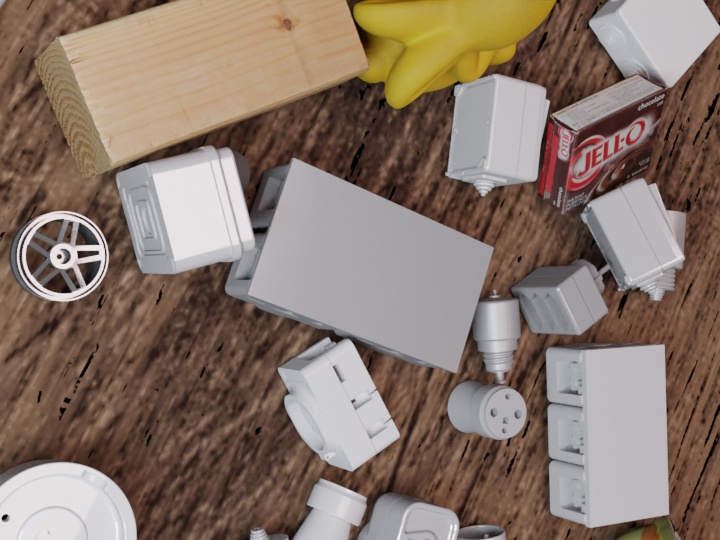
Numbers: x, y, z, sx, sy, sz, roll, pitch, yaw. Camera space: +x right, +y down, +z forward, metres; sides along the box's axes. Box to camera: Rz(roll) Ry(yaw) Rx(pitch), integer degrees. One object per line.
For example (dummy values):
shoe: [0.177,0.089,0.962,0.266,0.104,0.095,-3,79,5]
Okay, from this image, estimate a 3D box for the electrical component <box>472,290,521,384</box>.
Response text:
electrical component: [0.116,0.057,0.909,0.040,0.040,0.078,-5,92,-27]

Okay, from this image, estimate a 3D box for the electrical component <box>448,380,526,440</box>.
electrical component: [0.106,0.116,0.894,0.045,0.055,0.045,0,89,-27]

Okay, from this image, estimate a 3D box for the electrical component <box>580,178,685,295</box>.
electrical component: [0.244,-0.026,0.940,0.061,0.061,0.096,-26,82,2]

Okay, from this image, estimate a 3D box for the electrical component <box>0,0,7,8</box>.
electrical component: [-0.264,-0.171,0.713,0.045,0.045,0.055,25,78,-25]

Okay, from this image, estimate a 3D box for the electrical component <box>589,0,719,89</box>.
electrical component: [0.269,-0.223,0.986,0.099,0.048,0.099,-47,109,-20]

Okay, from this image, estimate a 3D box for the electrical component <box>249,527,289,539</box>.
electrical component: [-0.070,0.234,0.809,0.043,0.043,0.081,-12,95,-27]

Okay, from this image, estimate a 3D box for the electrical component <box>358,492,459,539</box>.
electrical component: [0.033,0.228,0.853,0.054,0.059,0.095,19,81,-26]

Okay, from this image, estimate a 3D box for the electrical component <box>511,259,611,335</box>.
electrical component: [0.185,0.016,0.931,0.077,0.066,0.047,-34,105,-25]

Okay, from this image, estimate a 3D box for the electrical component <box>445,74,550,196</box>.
electrical component: [0.116,-0.108,0.899,0.061,0.062,0.096,9,85,-27]

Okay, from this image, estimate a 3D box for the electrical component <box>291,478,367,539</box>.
electrical component: [-0.023,0.195,0.833,0.045,0.045,0.055,29,76,-24]

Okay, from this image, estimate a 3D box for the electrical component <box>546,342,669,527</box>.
electrical component: [0.215,0.141,0.947,0.089,0.062,0.150,-2,90,-27]

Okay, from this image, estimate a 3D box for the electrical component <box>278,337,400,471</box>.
electrical component: [-0.020,0.105,0.832,0.056,0.050,0.089,-32,103,-24]

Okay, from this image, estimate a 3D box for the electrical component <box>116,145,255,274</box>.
electrical component: [-0.122,-0.041,0.747,0.057,0.113,0.078,-16,97,-23]

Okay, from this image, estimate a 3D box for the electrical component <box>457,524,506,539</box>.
electrical component: [0.087,0.258,0.889,0.079,0.044,0.077,-7,93,-27]

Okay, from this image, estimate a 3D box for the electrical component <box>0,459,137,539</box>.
electrical component: [-0.212,0.180,0.727,0.108,0.060,0.108,0,89,-28]

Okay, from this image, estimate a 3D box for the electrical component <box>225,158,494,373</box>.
electrical component: [0.000,0.000,0.838,0.186,0.060,0.105,22,79,-25]

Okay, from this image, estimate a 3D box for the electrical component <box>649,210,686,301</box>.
electrical component: [0.275,-0.012,0.990,0.043,0.043,0.081,7,86,-27]
